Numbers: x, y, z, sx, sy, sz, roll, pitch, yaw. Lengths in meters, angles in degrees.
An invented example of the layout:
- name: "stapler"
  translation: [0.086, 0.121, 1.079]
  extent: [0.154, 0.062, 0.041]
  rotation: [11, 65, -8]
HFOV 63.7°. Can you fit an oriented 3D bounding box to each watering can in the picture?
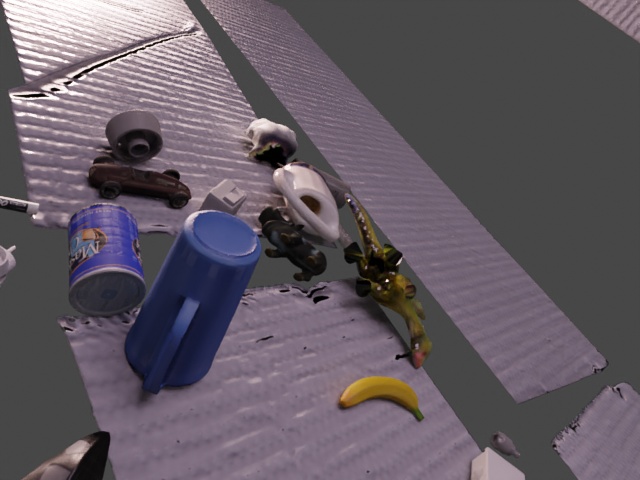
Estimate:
- name: "watering can"
  translation: [0.004, -0.063, 1.245]
  extent: [0.343, 0.103, 0.229]
  rotation: [43, 16, -31]

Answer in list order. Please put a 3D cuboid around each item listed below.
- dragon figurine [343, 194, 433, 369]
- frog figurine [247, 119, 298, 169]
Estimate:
- name: "dragon figurine"
  translation: [0.164, 0.091, 1.189]
  extent: [0.238, 0.121, 0.420]
  rotation: [48, 22, -49]
- name: "frog figurine"
  translation: [-0.131, -0.283, 1.390]
  extent: [0.137, 0.120, 0.163]
  rotation: [4, 52, -16]
